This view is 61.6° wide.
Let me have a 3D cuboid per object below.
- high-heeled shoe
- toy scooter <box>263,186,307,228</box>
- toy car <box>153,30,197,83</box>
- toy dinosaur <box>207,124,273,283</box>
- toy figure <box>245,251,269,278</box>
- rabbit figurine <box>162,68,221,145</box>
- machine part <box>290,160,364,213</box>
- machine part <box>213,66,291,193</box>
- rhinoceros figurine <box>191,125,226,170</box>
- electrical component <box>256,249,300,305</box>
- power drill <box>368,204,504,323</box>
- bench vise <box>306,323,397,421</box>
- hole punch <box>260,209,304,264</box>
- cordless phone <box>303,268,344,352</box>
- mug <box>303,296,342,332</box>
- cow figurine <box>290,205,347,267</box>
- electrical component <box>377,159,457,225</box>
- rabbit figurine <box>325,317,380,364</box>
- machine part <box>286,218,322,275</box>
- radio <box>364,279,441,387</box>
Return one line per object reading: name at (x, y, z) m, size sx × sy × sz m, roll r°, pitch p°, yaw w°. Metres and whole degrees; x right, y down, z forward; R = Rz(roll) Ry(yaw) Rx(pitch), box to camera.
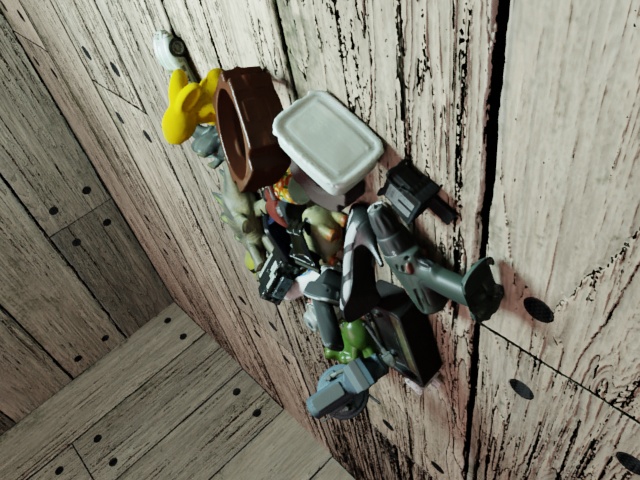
high-heeled shoe at (0.066, 0.049, 1.052) m, size 0.248 × 0.086 × 0.145 m, roll 112°, pitch 143°, yaw -47°
toy scooter at (-0.103, -0.111, 1.182) m, size 0.135 × 0.075 × 0.183 m, roll 1°, pitch 117°, yaw 55°
toy car at (-0.314, -0.372, 1.210) m, size 0.074 × 0.056 × 0.201 m, roll 22°, pitch 144°, yaw 49°
toy dinosaur at (-0.203, -0.081, 1.387) m, size 0.199 × 0.105 × 0.470 m, roll 34°, pitch 141°, yaw 43°
toy figure at (-0.153, 0.097, 1.575) m, size 0.082 × 0.089 × 0.179 m, roll 15°, pitch 136°, yaw 47°
rabbit figurine at (-0.251, -0.266, 1.109) m, size 0.122 × 0.173 × 0.162 m, roll 43°, pitch 160°, yaw 28°
machine part at (0.003, -0.133, 0.990) m, size 0.179 × 0.056 × 0.179 m, roll 42°, pitch 157°, yaw 22°
machine part at (-0.129, -0.204, 1.009) m, size 0.201 × 0.087 × 0.201 m, roll -35°, pitch 72°, yaw 67°
rhinoceros figurine at (-0.226, -0.220, 1.215) m, size 0.191 × 0.112 × 0.073 m, roll 21°, pitch 169°, yaw 28°
electrical component at (-0.105, 0.092, 1.337) m, size 0.058 × 0.114 × 0.134 m, roll 23°, pitch -164°, yaw -21°
power drill at (0.186, 0.047, 0.887) m, size 0.208 × 0.086 × 0.231 m, roll 13°, pitch 140°, yaw 49°
bench vise at (0.081, 0.318, 1.211) m, size 0.129 × 0.223 × 0.240 m, roll 44°, pitch -179°, yaw 21°
hole punch at (-0.076, -0.023, 1.283) m, size 0.142 × 0.092 × 0.116 m, roll 56°, pitch -177°, yaw -26°
cordless phone at (0.049, 0.164, 1.157) m, size 0.146 × 0.088 × 0.184 m, roll 22°, pitch -144°, yaw -32°
mug at (0.001, 0.178, 1.391) m, size 0.110 × 0.107 × 0.080 m, roll 39°, pitch 153°, yaw 22°
cow figurine at (-0.002, -0.003, 1.158) m, size 0.127 × 0.085 × 0.194 m, roll 34°, pitch 155°, yaw 21°
electrical component at (0.151, -0.061, 0.837) m, size 0.119 × 0.048 × 0.074 m, roll 48°, pitch 157°, yaw 11°
rabbit figurine at (0.093, 0.257, 1.323) m, size 0.159 × 0.121 × 0.170 m, roll 36°, pitch 156°, yaw 17°
machine part at (-0.037, 0.014, 1.103) m, size 0.084 × 0.039 × 0.138 m, roll 32°, pitch 152°, yaw 33°
radio at (0.172, 0.198, 1.150) m, size 0.131 × 0.073 × 0.229 m, roll 23°, pitch 144°, yaw 47°
